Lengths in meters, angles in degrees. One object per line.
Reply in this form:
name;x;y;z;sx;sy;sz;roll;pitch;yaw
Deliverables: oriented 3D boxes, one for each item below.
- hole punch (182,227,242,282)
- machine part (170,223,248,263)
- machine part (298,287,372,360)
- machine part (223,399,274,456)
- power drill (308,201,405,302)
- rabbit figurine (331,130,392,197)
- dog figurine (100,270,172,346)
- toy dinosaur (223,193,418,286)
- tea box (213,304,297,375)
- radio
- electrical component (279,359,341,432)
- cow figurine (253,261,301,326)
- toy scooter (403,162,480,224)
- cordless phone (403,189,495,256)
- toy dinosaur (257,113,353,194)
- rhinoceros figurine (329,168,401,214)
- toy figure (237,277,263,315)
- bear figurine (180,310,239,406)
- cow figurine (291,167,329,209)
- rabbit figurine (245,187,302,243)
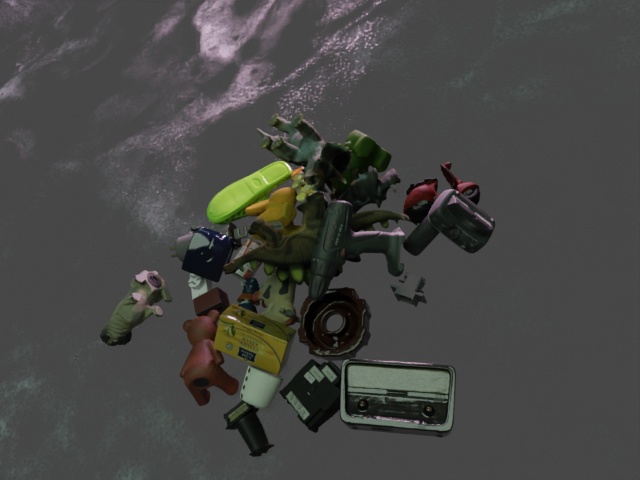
hole punch;-0.291;0.039;1.405;0.142;0.115;0.092;21;26;2
machine part;-0.309;0.010;1.484;0.243;0.079;0.079;-14;58;16
machine part;0.035;0.193;1.236;0.179;0.056;0.179;-10;60;18
machine part;-0.161;0.423;1.208;0.084;0.039;0.139;-38;51;-10
power drill;0.082;0.035;1.210;0.207;0.086;0.232;7;81;-8
rabbit figurine;0.071;-0.200;1.409;0.159;0.121;0.170;40;98;39
dog figurine;-0.518;0.186;1.478;0.190;0.121;0.172;-37;18;23
toy dinosaur;-0.003;-0.004;1.275;0.471;0.105;0.198;-24;87;-6
tea box;-0.150;0.227;1.237;0.170;0.068;0.098;19;111;10
radio;0.155;0.317;1.079;0.230;0.073;0.131;0;63;15
electrical component;-0.003;0.331;1.174;0.134;0.058;0.115;-43;56;-3
cow figurine;-0.094;0.137;1.313;0.127;0.085;0.195;-2;61;31
toy scooter;0.282;-0.120;1.288;0.184;0.075;0.135;-17;57;12
cordless phone;0.290;-0.009;1.223;0.184;0.146;0.089;-50;7;27
toy dinosaur;-0.042;-0.232;1.382;0.131;0.192;0.405;-52;25;5
rhinoceros figurine;0.111;-0.116;1.346;0.190;0.112;0.073;-35;25;19
toy figure;-0.185;0.168;1.349;0.058;0.064;0.154;-33;39;50
bear figurine;-0.276;0.279;1.312;0.120;0.131;0.196;-24;37;9
cow figurine;-0.024;-0.129;1.434;0.068;0.098;0.167;-34;35;8
rabbit figurine;-0.111;-0.067;1.434;0.162;0.121;0.173;-13;44;28
